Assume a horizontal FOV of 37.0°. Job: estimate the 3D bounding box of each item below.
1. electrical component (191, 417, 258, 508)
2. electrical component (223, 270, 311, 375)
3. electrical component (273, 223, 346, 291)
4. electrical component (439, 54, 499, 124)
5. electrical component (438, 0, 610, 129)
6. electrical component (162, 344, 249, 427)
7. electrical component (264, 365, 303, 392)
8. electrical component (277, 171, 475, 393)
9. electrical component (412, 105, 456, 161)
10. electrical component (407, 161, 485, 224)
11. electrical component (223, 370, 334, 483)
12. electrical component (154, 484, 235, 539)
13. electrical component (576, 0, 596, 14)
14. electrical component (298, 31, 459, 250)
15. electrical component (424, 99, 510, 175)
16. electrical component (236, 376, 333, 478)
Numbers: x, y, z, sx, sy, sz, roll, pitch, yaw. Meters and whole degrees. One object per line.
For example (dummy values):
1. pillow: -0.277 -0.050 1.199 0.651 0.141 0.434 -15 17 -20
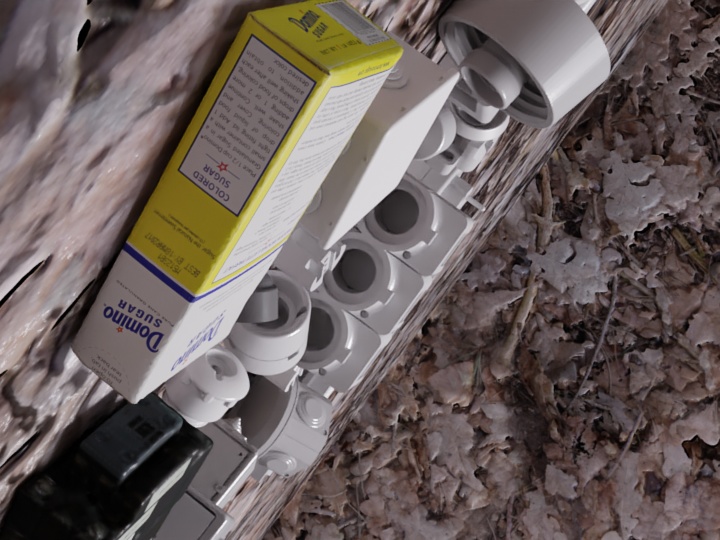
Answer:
1. electrical component: -0.121 0.150 0.807 0.096 0.062 0.061 -50 172 -25
2. electrical component: -0.059 0.033 0.689 0.055 0.055 0.047 -49 168 -30
3. electrical component: -0.037 -0.015 0.632 0.040 0.046 0.040 -52 173 -10
4. electrical component: 0.101 -0.161 0.798 0.089 0.050 0.055 -53 172 -3
5. electrical component: 0.098 -0.137 0.685 0.060 0.108 0.108 -46 172 -7
6. electrical component: -0.102 0.078 0.668 0.062 0.048 0.048 -49 175 25
7. electrical component: -0.065 0.066 0.829 0.040 0.046 0.040 -52 172 -10
8. electrical component: 0.000 0.000 0.759 0.150 0.089 0.062 -54 173 8
9. electrical component: 0.051 -0.104 0.785 0.040 0.040 0.078 -56 172 23
10. electrical component: 0.074 -0.069 0.951 0.065 0.077 0.047 -50 172 -24
11. electrical component: -0.073 0.118 0.952 0.121 0.063 0.079 -54 173 2
12. electrical component: -0.129 0.170 0.717 0.061 0.096 0.061 -52 171 -14
13. electrical component: 0.190 -0.252 0.952 0.077 0.043 0.079 -54 173 6
14. electrical component: -0.001 -0.072 0.578 0.100 0.048 0.099 -45 168 -49
15. electrical component: 0.089 -0.122 0.878 0.078 0.058 0.057 -50 175 -26
16. electrical component: -0.064 0.124 0.868 0.080 0.051 0.080 -41 -151 29
